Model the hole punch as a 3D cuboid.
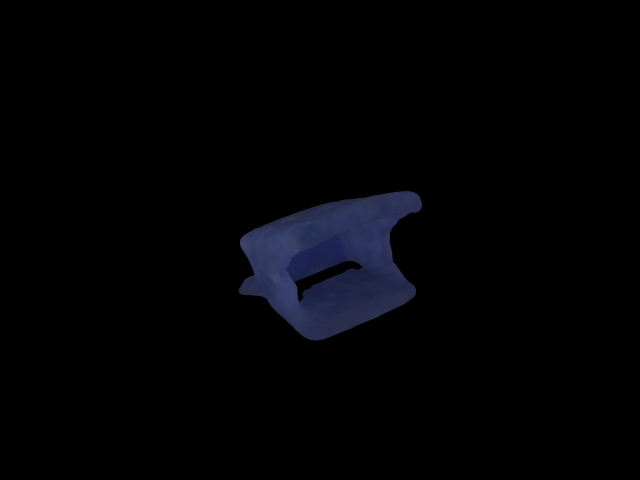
[{"bbox_3d":[0.004,0.001,0.400,0.109,0.091,0.100,-19,34,-31],"label":"hole punch"}]
